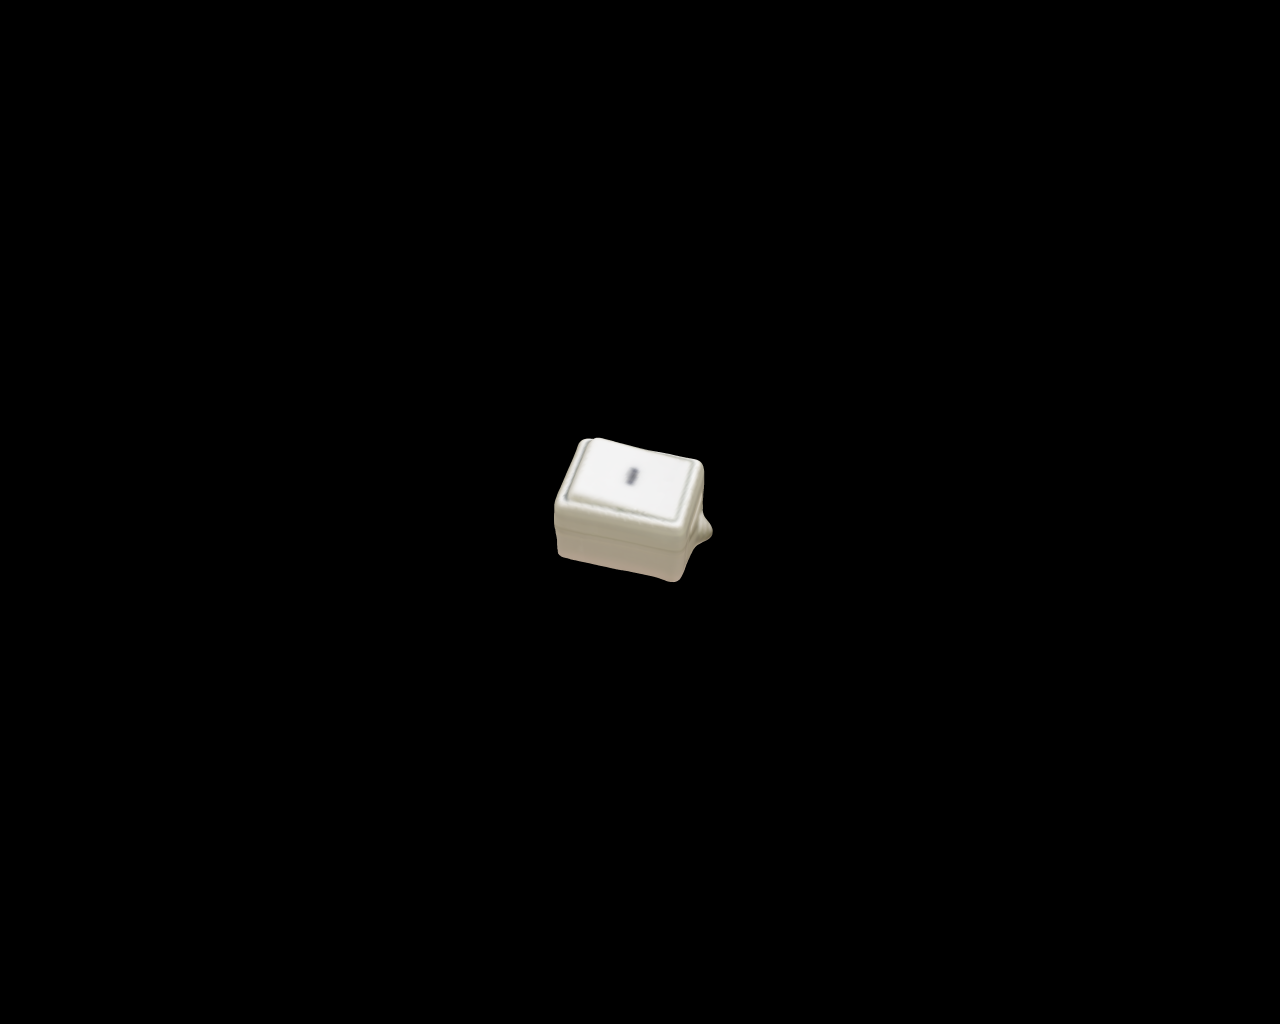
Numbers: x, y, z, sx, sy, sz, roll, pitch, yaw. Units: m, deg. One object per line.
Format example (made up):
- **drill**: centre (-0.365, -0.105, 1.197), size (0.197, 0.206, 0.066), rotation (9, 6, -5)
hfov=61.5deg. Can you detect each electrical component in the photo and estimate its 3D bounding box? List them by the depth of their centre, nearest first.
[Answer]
- **electrical component**: centre (0.001, -0.003, 0.650), size (0.096, 0.062, 0.061), rotation (12, -39, 10)
